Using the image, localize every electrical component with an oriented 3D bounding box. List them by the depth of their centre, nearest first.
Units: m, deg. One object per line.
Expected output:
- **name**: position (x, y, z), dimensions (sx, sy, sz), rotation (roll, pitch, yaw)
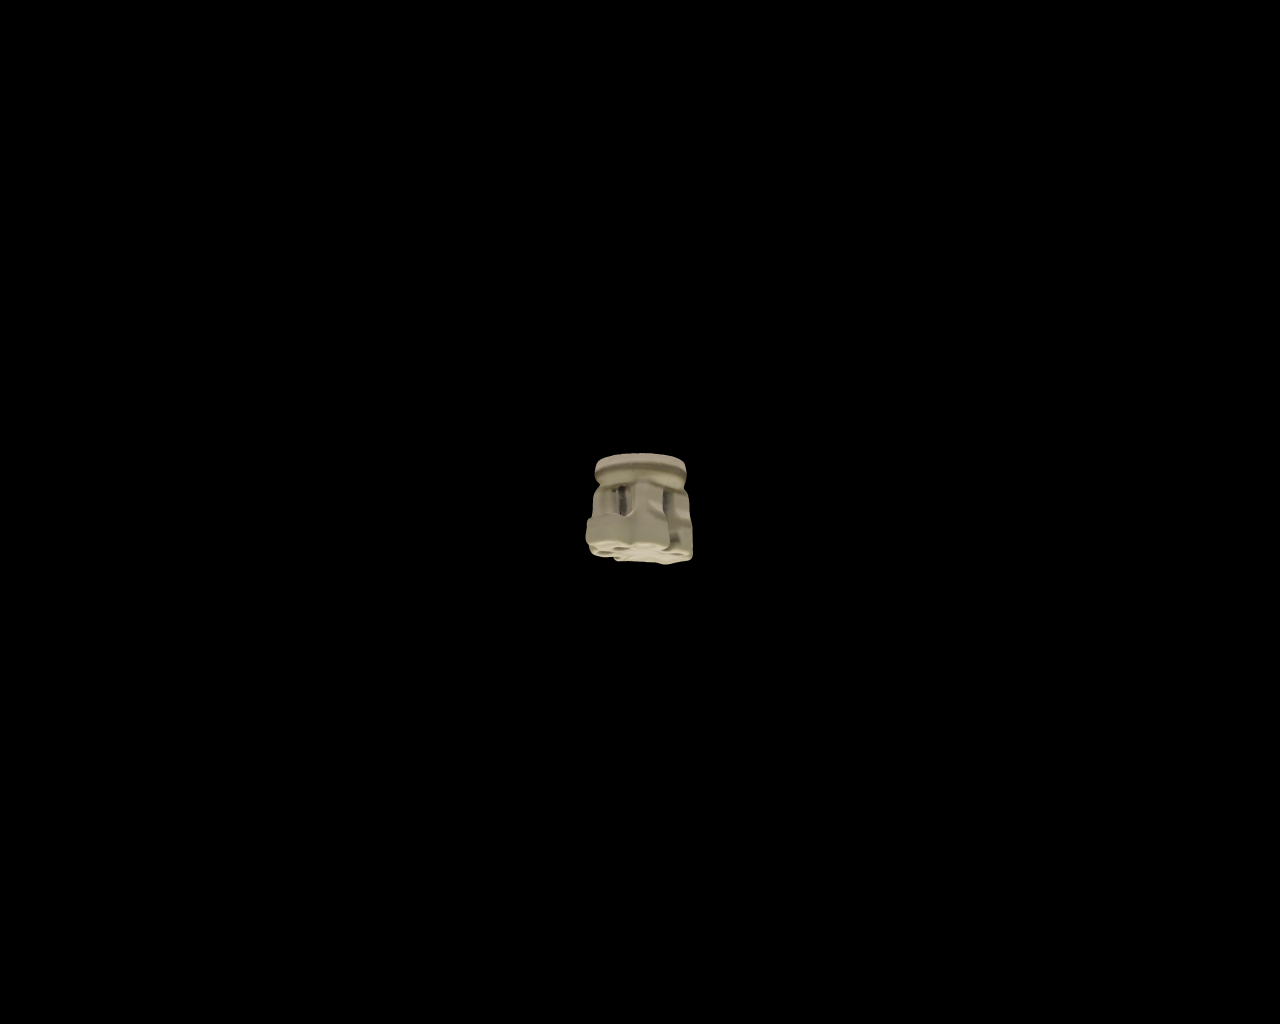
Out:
- **electrical component**: position (0.001, -0.003, 0.650), dimensions (0.058, 0.057, 0.078), rotation (-11, -17, 38)
